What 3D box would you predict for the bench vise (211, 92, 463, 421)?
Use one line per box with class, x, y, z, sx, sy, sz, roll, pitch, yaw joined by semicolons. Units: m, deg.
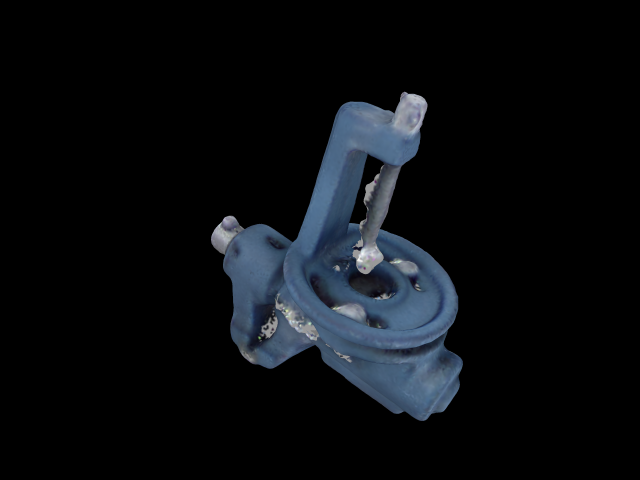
bench vise;0.000;0.007;0.390;0.207;0.220;0.122;8;28;16
